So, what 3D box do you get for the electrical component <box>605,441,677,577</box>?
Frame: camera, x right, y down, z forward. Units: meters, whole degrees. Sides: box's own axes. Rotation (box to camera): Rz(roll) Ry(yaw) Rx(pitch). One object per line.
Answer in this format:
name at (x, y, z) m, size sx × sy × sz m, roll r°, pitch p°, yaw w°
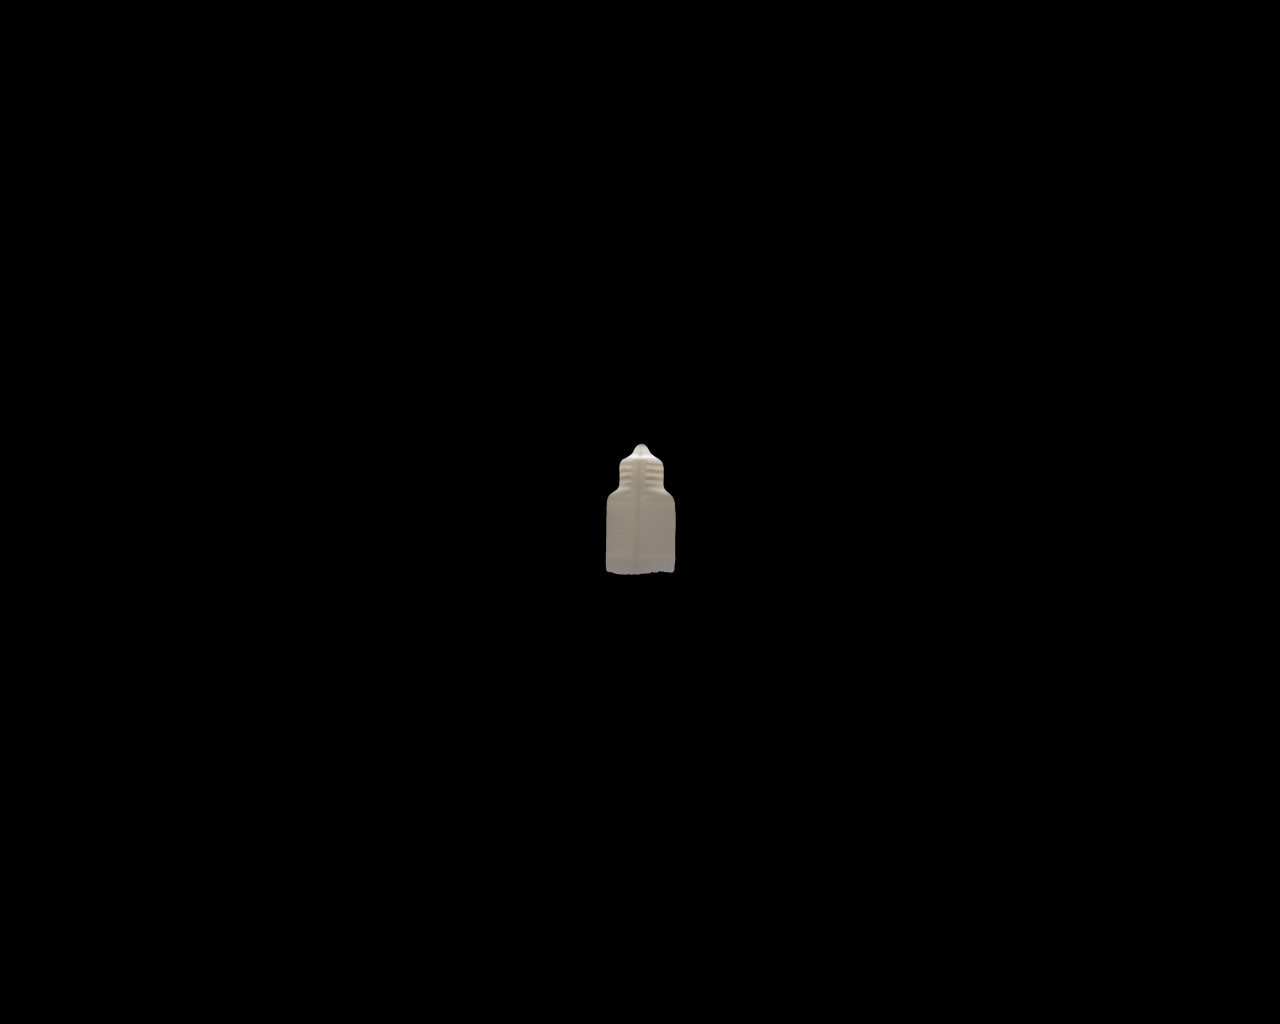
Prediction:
electrical component at (0.001, -0.003, 0.650) m, size 0.043 × 0.081 × 0.043 m, roll 0°, pitch 0°, yaw 0°
